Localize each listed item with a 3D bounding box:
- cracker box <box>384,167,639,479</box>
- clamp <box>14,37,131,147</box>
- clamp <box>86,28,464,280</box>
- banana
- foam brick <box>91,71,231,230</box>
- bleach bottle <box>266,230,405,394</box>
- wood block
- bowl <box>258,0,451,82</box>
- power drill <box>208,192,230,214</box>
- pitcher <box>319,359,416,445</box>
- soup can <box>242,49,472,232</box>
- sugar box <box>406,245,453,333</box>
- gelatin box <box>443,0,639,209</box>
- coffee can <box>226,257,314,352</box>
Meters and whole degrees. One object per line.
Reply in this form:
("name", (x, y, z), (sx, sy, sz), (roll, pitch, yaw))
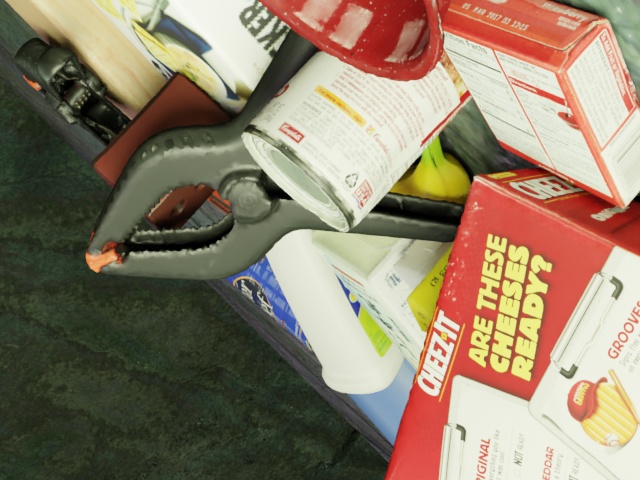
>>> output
("cracker box", (0.142, 0.084, 0.434), (0.214, 0.164, 0.071), (31, -153, 36))
("clamp", (-0.158, -0.091, 0.726), (0.120, 0.039, 0.172), (54, 172, -27))
("clamp", (-0.037, -0.040, 0.570), (0.036, 0.210, 0.164), (-90, -20, -57))
("banana", (0.047, -0.043, 0.679), (0.069, 0.037, 0.198), (66, 163, -13))
("foam brick", (-0.088, -0.050, 0.644), (0.051, 0.078, 0.053), (39, 172, 16))
("bleach bottle", (-0.005, 0.001, 0.816), (0.068, 0.102, 0.250), (-2, 133, 35))
("wood block", (-0.150, -0.166, 0.753), (0.206, 0.090, 0.091), (47, 170, -21))
("bowl", (-0.001, -0.135, 0.393), (0.162, 0.055, 0.162), (41, 170, 8))
("power drill", (-0.121, -0.101, 1.017), (0.185, 0.057, 0.187), (34, 168, 39))
("pitcher", (0.119, 0.158, 1.035), (0.243, 0.144, 0.149), (46, 158, 0))
("soup can", (0.022, -0.062, 0.483), (0.068, 0.102, 0.068), (41, 171, 8))
("sugar box", (0.140, 0.051, 0.539), (0.176, 0.093, 0.048), (35, 169, 33))
("gelatin box", (0.091, -0.061, 0.428), (0.073, 0.030, 0.089), (35, 169, 46))
("coffee can", (-0.027, 0.032, 1.089), (0.140, 0.102, 0.102), (38, 170, 24))
